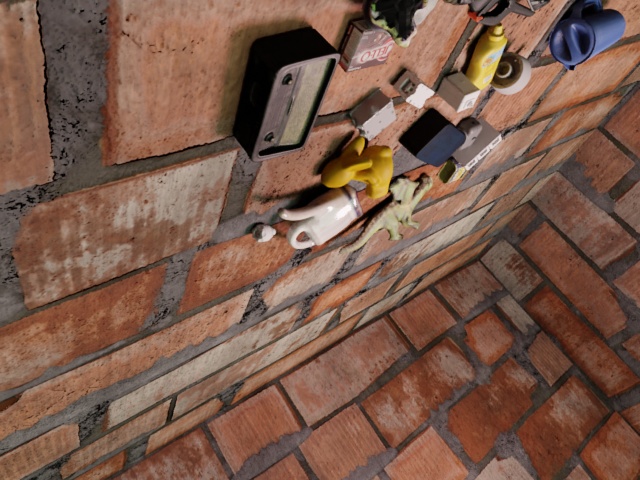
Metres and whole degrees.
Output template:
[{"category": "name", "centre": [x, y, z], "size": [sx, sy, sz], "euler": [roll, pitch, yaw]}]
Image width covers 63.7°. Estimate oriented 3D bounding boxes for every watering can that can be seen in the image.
[{"category": "watering can", "centre": [0.004, -0.067, 1.323], "size": [0.225, 0.105, 0.343], "euler": [-37, 165, -4]}]

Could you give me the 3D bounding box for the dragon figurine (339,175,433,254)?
[{"category": "dragon figurine", "centre": [0.231, -0.109, 1.689], "size": [0.415, 0.124, 0.237], "euler": [-27, 139, -32]}]

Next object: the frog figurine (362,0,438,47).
[{"category": "frog figurine", "centre": [0.139, -0.416, 0.869], "size": [0.163, 0.123, 0.134], "euler": [-72, 161, -44]}]
